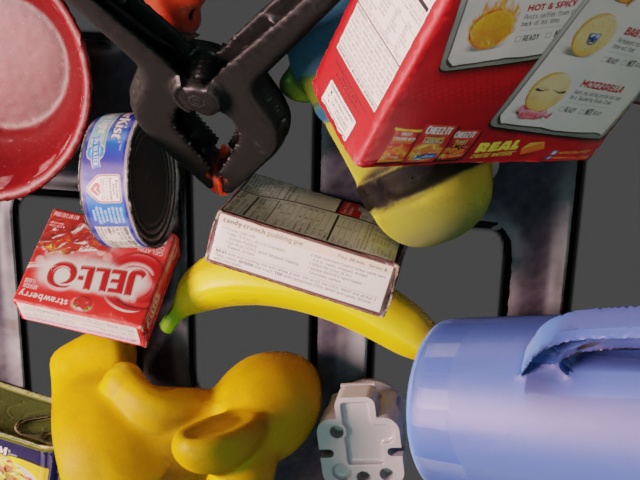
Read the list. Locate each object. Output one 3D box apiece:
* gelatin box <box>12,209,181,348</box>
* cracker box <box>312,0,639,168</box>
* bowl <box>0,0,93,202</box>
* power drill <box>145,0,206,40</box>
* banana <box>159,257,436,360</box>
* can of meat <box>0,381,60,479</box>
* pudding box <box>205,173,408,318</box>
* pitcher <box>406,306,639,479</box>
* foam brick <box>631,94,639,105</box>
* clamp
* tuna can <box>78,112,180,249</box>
[{"bbox_3d":[-0.144,0.024,0.696,0.089,0.073,0.030,12,149,7],"label":"gelatin box"},{"bbox_3d":[0.110,-0.132,0.504,0.072,0.163,0.214,62,141,33],"label":"cracker box"},{"bbox_3d":[-0.211,-0.108,0.674,0.162,0.055,0.162,4,109,10],"label":"bowl"},{"bbox_3d":[-0.068,-0.218,0.599,0.188,0.057,0.184,-41,80,24],"label":"power drill"},{"bbox_3d":[-0.011,0.039,0.698,0.198,0.037,0.070,7,131,11],"label":"banana"},{"bbox_3d":[-0.224,0.157,0.767,0.102,0.057,0.084,16,113,6],"label":"can of meat"},{"bbox_3d":[-0.004,0.001,0.652,0.113,0.090,0.039,16,110,5],"label":"pudding box"},{"bbox_3d":[0.172,0.094,0.597,0.243,0.144,0.149,-1,100,32],"label":"pitcher"},{"bbox_3d":[0.204,-0.101,0.597,0.078,0.051,0.053,12,109,6],"label":"foam brick"},{"bbox_3d":[-0.074,-0.095,0.589,0.164,0.036,0.210,13,151,2],"label":"clamp"},{"bbox_3d":[-0.117,-0.037,0.664,0.034,0.086,0.086,0,108,13],"label":"tuna can"}]
